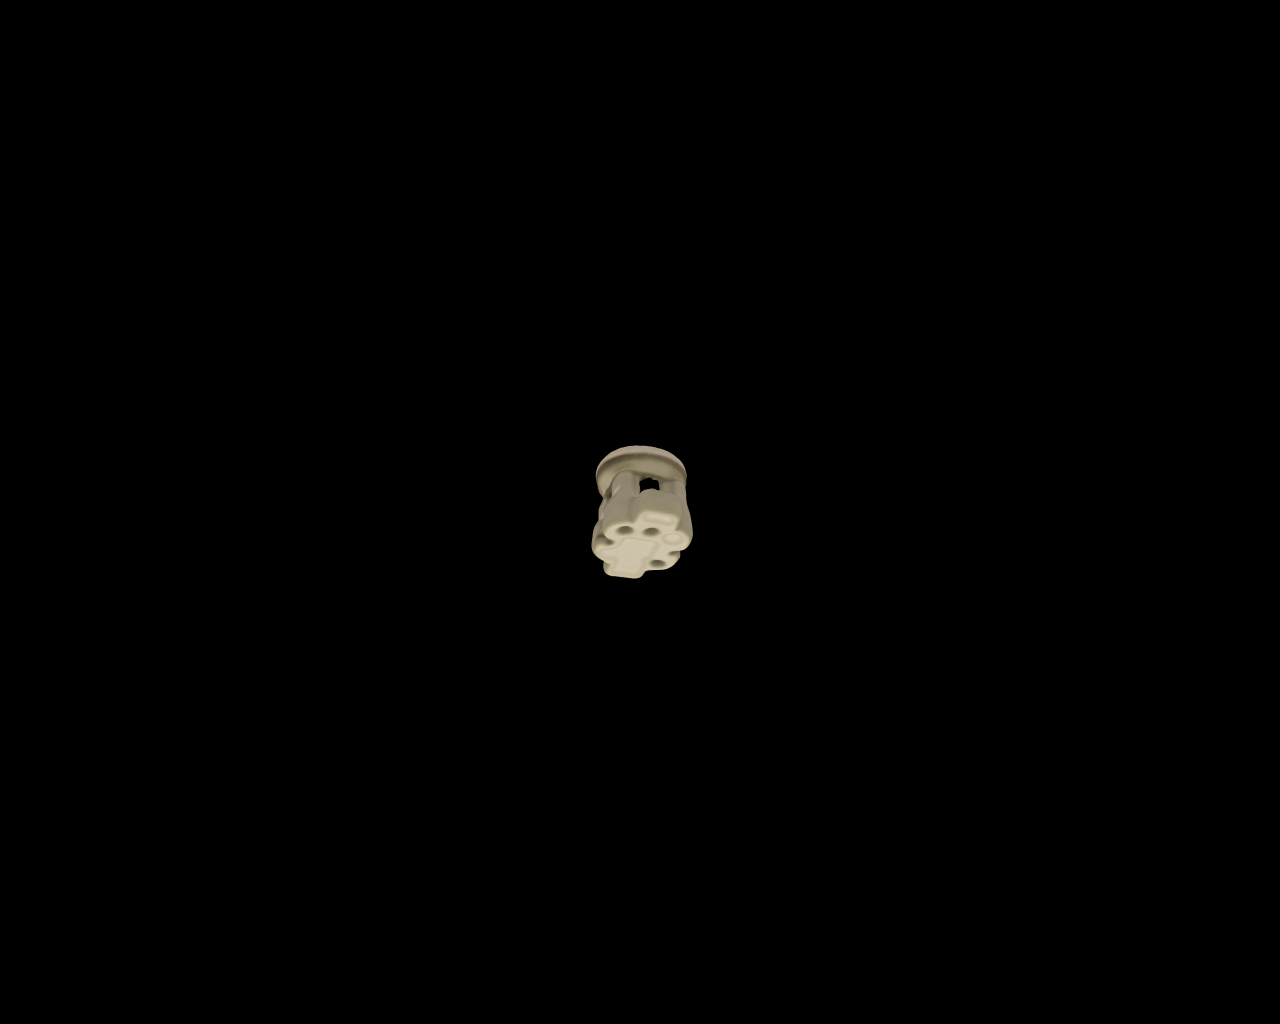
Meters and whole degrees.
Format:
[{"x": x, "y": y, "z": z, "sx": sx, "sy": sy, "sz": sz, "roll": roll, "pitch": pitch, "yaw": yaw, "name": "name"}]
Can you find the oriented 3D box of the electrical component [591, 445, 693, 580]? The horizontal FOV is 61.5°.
[{"x": 0.001, "y": -0.003, "z": 0.650, "sx": 0.058, "sy": 0.057, "sz": 0.078, "roll": 10, "pitch": -34, "yaw": -15, "name": "electrical component"}]
